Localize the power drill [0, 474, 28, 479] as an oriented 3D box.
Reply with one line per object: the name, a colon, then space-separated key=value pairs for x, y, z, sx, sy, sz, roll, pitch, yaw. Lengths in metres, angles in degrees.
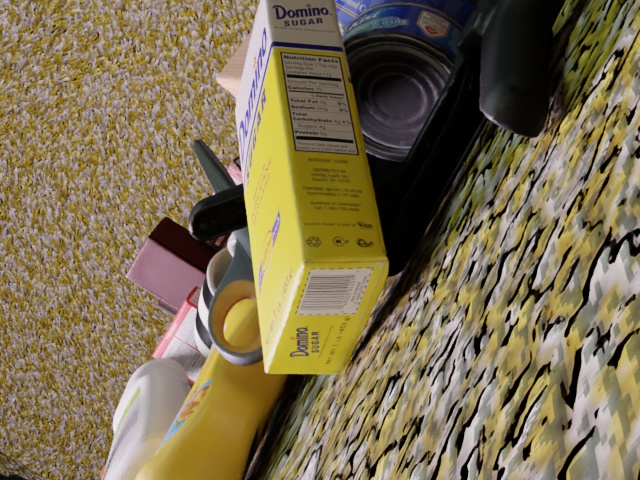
power drill: x=-0.221 y=0.253 z=0.826 sx=0.188 sy=0.184 sz=0.057 roll=111 pitch=-175 yaw=-46

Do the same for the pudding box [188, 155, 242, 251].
pudding box: x=-0.072 y=-0.048 z=1.029 sx=0.090 sy=0.039 sz=0.113 roll=-57 pitch=-2 yaw=26

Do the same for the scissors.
scissors: x=-0.056 y=0.006 z=0.646 sx=0.096 sy=0.202 sz=0.016 roll=-42 pitch=-43 yaw=-13

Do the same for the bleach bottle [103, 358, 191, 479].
bleach bottle: x=-0.125 y=0.146 z=0.820 sx=0.102 sy=0.068 sz=0.251 roll=-59 pitch=14 yaw=9

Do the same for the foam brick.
foam brick: x=-0.133 y=0.026 z=1.002 sx=0.053 sy=0.078 sz=0.051 roll=-53 pitch=8 yaw=26

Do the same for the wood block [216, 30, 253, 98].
wood block: x=0.009 y=-0.125 z=0.803 sx=0.091 sy=0.090 sz=0.206 roll=-53 pitch=24 yaw=-6

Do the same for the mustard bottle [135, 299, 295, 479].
mustard bottle: x=-0.061 y=0.114 z=0.621 sx=0.096 sy=0.058 sz=0.191 roll=-57 pitch=4 yaw=39

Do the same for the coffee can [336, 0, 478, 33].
coffee can: x=0.080 y=-0.167 z=0.640 sx=0.140 sy=0.103 sz=0.103 roll=-59 pitch=4 yaw=9

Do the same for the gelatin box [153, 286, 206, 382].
gelatin box: x=-0.091 y=0.094 z=0.937 sx=0.073 sy=0.089 sz=0.030 roll=-57 pitch=2 yaw=31

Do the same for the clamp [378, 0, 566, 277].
clamp: x=0.086 y=-0.092 z=0.483 sx=0.210 sy=0.036 sz=0.165 roll=-64 pitch=6 yaw=-20

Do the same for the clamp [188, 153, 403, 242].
clamp: x=0.004 y=-0.038 z=0.631 sx=0.039 sy=0.120 sz=0.171 roll=92 pitch=-158 yaw=-43

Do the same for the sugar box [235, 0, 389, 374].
sugar box: x=-0.010 y=-0.032 z=0.531 sx=0.093 sy=0.048 sz=0.176 roll=110 pitch=154 yaw=-49

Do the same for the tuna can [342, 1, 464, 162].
tuna can: x=0.046 y=-0.085 z=0.587 sx=0.086 sy=0.086 sz=0.033 roll=-55 pitch=7 yaw=44
